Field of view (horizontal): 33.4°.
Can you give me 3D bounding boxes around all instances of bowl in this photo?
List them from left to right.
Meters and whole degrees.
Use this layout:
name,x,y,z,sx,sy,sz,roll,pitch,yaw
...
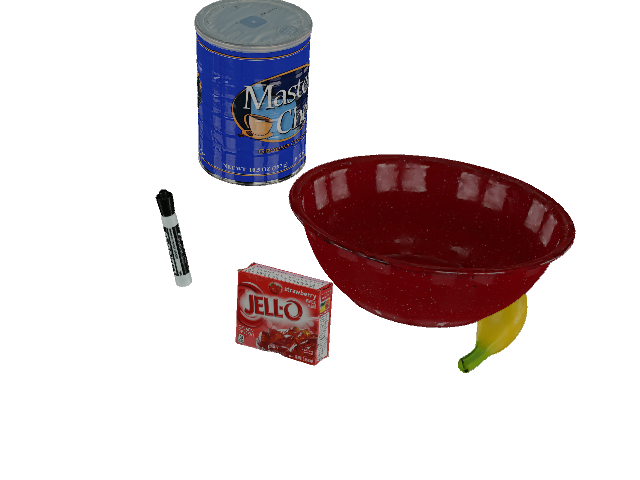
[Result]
name,x,y,z,sx,sy,sz,roll,pitch,yaw
bowl,0.060,0.004,0.612,0.162,0.055,0.162,5,25,-2

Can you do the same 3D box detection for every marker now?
name,x,y,z,sx,sy,sz,roll,pitch,yaw
marker,-0.165,-0.003,1.198,0.020,0.121,0.020,-7,31,4

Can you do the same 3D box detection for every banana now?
name,x,y,z,sx,sy,sz,roll,pitch,yaw
banana,0.115,0.026,0.825,0.069,0.037,0.198,-7,32,-7

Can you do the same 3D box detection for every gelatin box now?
name,x,y,z,sx,sy,sz,roll,pitch,yaw
gelatin box,-0.035,0.066,0.971,0.089,0.073,0.030,13,20,27

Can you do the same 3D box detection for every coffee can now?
name,x,y,z,sx,sy,sz,roll,pitch,yaw
coffee can,-0.061,-0.135,0.968,0.103,0.140,0.103,2,36,-2
